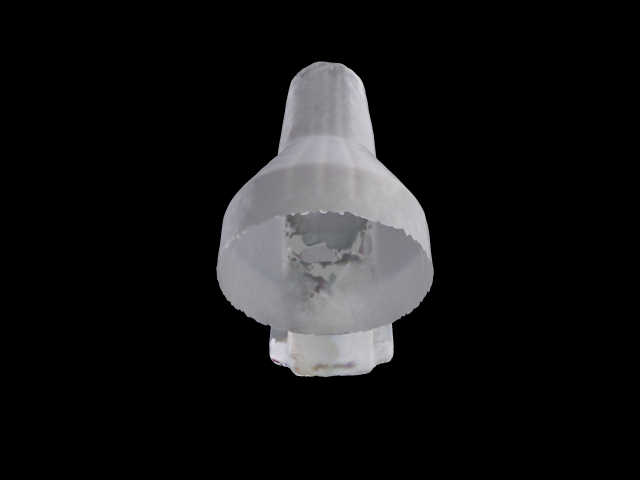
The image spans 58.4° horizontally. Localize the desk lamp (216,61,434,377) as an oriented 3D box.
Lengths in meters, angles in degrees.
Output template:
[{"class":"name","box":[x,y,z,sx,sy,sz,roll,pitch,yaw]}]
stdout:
[{"class":"desk lamp","box":[0.004,0.001,0.400,0.118,0.214,0.203,0,37,0]}]
